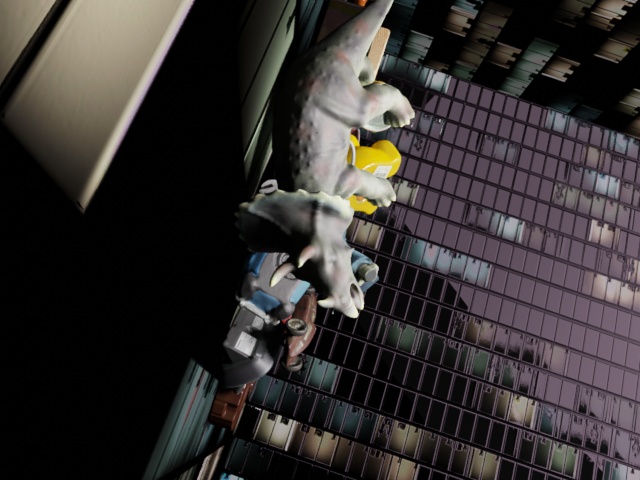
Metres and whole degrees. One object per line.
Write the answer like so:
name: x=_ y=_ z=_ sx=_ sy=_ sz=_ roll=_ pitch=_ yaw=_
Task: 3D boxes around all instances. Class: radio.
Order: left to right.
radio: x=0.027 y=-0.252 z=0.802 sx=0.229 sy=0.073 sz=0.131 roll=-61 pitch=170 yaw=-86

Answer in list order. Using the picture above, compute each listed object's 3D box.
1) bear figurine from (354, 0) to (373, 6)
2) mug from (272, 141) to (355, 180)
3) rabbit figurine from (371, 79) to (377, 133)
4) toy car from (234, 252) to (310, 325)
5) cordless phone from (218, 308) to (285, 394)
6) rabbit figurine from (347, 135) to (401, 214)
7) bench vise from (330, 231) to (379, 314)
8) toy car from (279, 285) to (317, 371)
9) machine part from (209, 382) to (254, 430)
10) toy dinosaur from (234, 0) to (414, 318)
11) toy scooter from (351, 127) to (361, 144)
bear figurine: x=0.123 y=-0.457 z=0.832 sx=0.120 sy=0.132 sz=0.195 roll=-70 pitch=173 yaw=-47
mug: x=-0.006 y=-0.125 z=0.727 sx=0.081 sy=0.110 sz=0.107 roll=-46 pitch=143 yaw=-77
rabbit figurine: x=0.075 y=-0.307 z=1.213 sx=0.121 sy=0.159 sz=0.170 roll=-60 pitch=170 yaw=29
toy car: x=-0.066 y=0.048 z=0.809 sx=0.161 sy=0.109 sz=0.103 roll=-62 pitch=-166 yaw=-21
cordless phone: x=-0.135 y=0.223 z=0.938 sx=0.147 sy=0.089 sz=0.184 roll=-71 pitch=-176 yaw=-59
rabbit figurine: x=0.012 y=-0.124 z=0.852 sx=0.162 sy=0.173 sz=0.121 roll=-12 pitch=141 yaw=-36
bench vise: x=0.007 y=-0.009 z=0.957 sx=0.129 sy=0.240 sz=0.224 roll=-32 pitch=-149 yaw=-5
toy car: x=-0.032 y=0.146 z=0.937 sx=0.202 sy=0.053 sz=0.089 roll=-79 pitch=180 yaw=-67
machine part: x=-0.173 y=0.302 z=1.104 sx=0.179 sy=0.056 sz=0.179 roll=17 pitch=92 yaw=-88
toy dinosaur: x=0.005 y=-0.125 z=0.602 sx=0.192 sy=0.131 sz=0.404 roll=1 pitch=94 yaw=-54
toy scooter: x=0.017 y=-0.193 z=0.976 sx=0.075 sy=0.135 sz=0.183 roll=-3 pitch=-98 yaw=49
